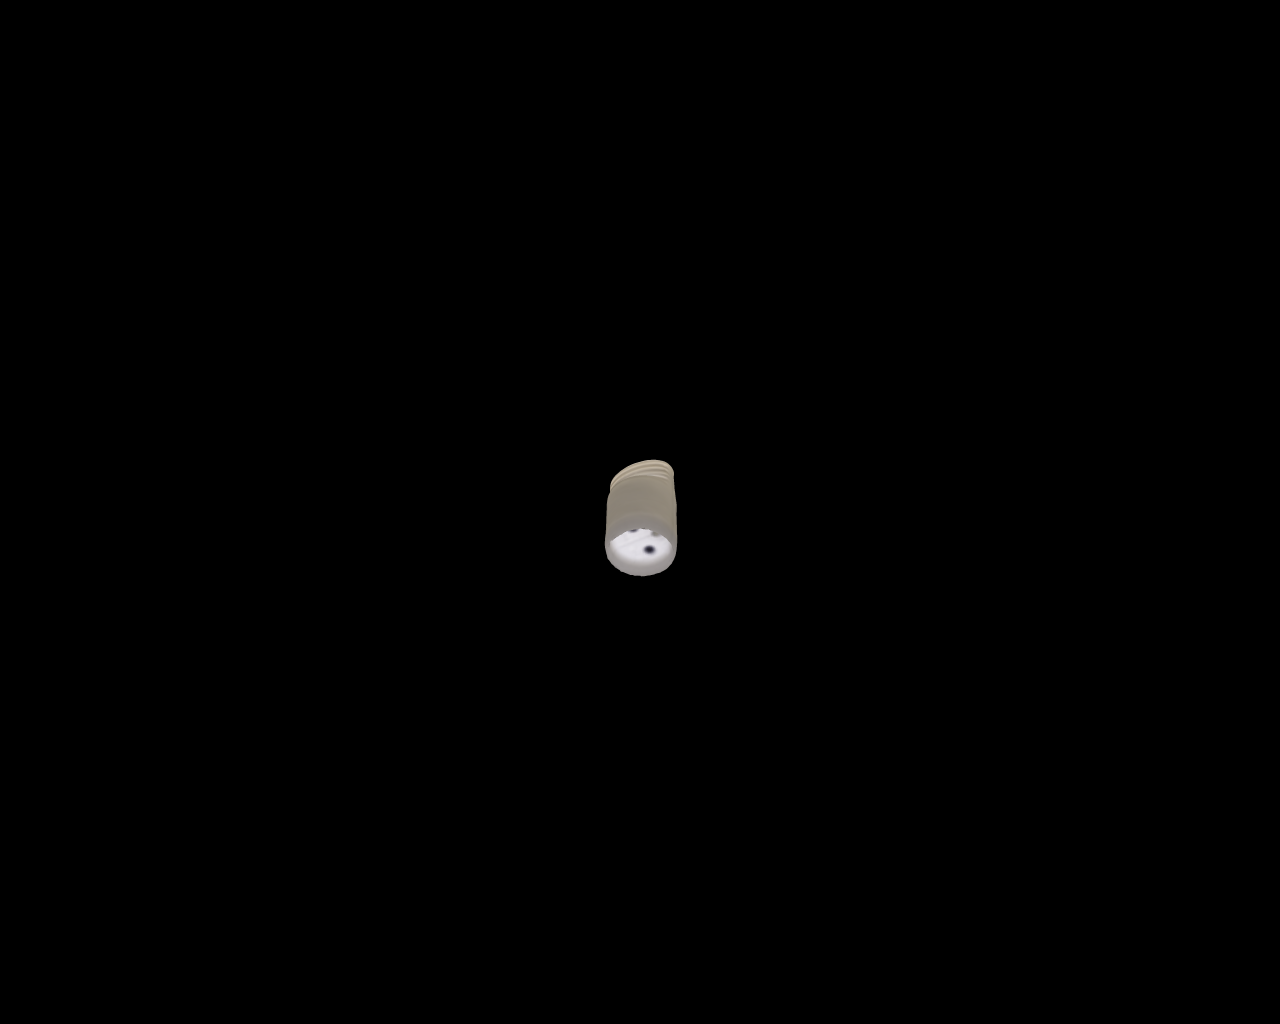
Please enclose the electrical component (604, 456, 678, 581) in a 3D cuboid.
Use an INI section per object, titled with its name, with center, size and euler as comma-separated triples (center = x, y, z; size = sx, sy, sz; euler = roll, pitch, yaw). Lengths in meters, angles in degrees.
[electrical component]
center = 0.001, -0.003, 0.650
size = 0.043, 0.043, 0.081
euler = 0, 43, 0
